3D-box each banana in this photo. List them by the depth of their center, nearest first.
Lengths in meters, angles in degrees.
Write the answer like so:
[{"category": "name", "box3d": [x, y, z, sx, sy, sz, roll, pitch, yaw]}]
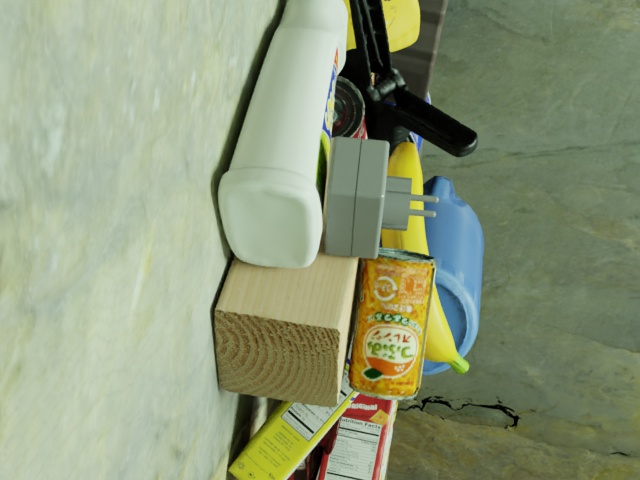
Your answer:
[{"category": "banana", "box3d": [0.074, 0.013, 0.855, 0.069, 0.037, 0.198, 10, 68, -66]}]

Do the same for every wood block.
[{"category": "wood block", "box3d": [-0.011, 0.017, 0.826, 0.206, 0.091, 0.090, -75, 170, -46]}]

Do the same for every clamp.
[{"category": "clamp", "box3d": [0.051, -0.139, 0.918, 0.164, 0.036, 0.210, 59, -13, -9]}]

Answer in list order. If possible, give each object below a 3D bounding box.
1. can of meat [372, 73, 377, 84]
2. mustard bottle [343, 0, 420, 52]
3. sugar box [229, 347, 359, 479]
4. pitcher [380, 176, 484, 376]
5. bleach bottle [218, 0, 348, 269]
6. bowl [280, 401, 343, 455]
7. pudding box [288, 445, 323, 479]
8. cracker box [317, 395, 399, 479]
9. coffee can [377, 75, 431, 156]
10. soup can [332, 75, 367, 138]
[{"category": "can of meat", "box3d": [0.028, -0.160, 1.065, 0.102, 0.057, 0.084, -63, 161, -68]}, {"category": "mustard bottle", "box3d": [0.043, -0.256, 0.933, 0.058, 0.096, 0.192, -105, -169, -48]}, {"category": "sugar box", "box3d": [0.002, 0.130, 0.890, 0.176, 0.048, 0.093, -52, 176, 7]}, {"category": "pitcher", "box3d": [0.097, 0.048, 1.056, 0.149, 0.145, 0.242, 60, 14, -12]}, {"category": "bleach bottle", "box3d": [-0.016, -0.107, 0.786, 0.102, 0.068, 0.250, 86, 11, -55]}, {"category": "bowl", "box3d": [-0.005, 0.126, 1.042, 0.162, 0.055, 0.162, -171, -89, -87]}, {"category": "pudding box", "box3d": [-0.015, 0.215, 1.168, 0.113, 0.039, 0.090, -72, 167, -49]}, {"category": "cracker box", "box3d": [0.037, 0.245, 1.172, 0.164, 0.072, 0.213, 70, 31, -76]}, {"category": "coffee can", "box3d": [0.067, -0.126, 1.204, 0.140, 0.103, 0.103, -69, 164, -58]}, {"category": "soup can", "box3d": [0.008, -0.094, 0.939, 0.102, 0.068, 0.068, 73, 26, -72]}]
